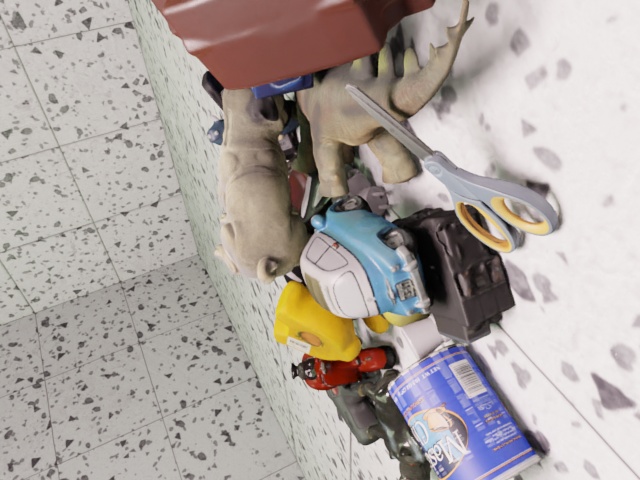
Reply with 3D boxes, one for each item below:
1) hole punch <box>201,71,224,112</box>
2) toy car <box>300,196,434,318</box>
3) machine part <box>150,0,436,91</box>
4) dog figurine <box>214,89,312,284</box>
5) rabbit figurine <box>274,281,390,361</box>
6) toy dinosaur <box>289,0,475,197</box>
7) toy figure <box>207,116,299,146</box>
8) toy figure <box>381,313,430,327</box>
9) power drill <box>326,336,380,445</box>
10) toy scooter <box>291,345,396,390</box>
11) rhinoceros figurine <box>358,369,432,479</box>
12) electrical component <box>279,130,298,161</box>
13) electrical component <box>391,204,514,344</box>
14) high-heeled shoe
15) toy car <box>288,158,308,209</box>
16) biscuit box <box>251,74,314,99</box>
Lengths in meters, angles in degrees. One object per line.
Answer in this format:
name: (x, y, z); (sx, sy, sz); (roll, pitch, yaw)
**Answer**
hole punch: (-0.091, -0.198, 0.734); (0.115, 0.092, 0.142); (52, -176, -27)
toy car: (0.036, 0.031, 0.545); (0.162, 0.103, 0.109); (42, 158, 57)
machine part: (-0.010, -0.213, 0.394); (0.202, 0.201, 0.087); (-5, 145, 32)
dog figurine: (-0.068, -0.069, 0.586); (0.172, 0.121, 0.190); (-123, 25, -48)
rabbit figurine: (0.028, 0.080, 0.785); (0.163, 0.173, 0.121); (14, 141, 13)
toy dinosaur: (0.027, -0.149, 0.568); (0.472, 0.105, 0.198); (33, 140, 64)
toy figure: (-0.105, -0.179, 0.848); (0.064, 0.154, 0.057); (60, 159, 24)
toy figure: (0.076, 0.047, 0.690); (0.180, 0.082, 0.089); (24, 152, 57)
power drill: (0.046, 0.265, 1.028); (0.232, 0.086, 0.207); (56, 155, 33)
toy scooter: (0.016, 0.199, 0.848); (0.184, 0.135, 0.075); (-22, 73, 42)
rhinoceros figurine: (0.128, 0.294, 0.839); (0.112, 0.073, 0.190); (2, 110, 60)
electrical component: (-0.082, -0.185, 0.915); (0.048, 0.075, 0.119); (150, 102, -73)
electrical component: (0.131, 0.034, 0.545); (0.115, 0.058, 0.134); (180, 71, -74)
high-heeled shoe: (-0.002, -0.002, 0.811); (0.145, 0.086, 0.248); (-136, 45, -57)
toy car: (-0.041, -0.064, 0.958); (0.089, 0.053, 0.202); (53, 155, 15)
biscuit box: (-0.065, -0.223, 0.545); (0.062, 0.059, 0.203); (88, 162, -48)
